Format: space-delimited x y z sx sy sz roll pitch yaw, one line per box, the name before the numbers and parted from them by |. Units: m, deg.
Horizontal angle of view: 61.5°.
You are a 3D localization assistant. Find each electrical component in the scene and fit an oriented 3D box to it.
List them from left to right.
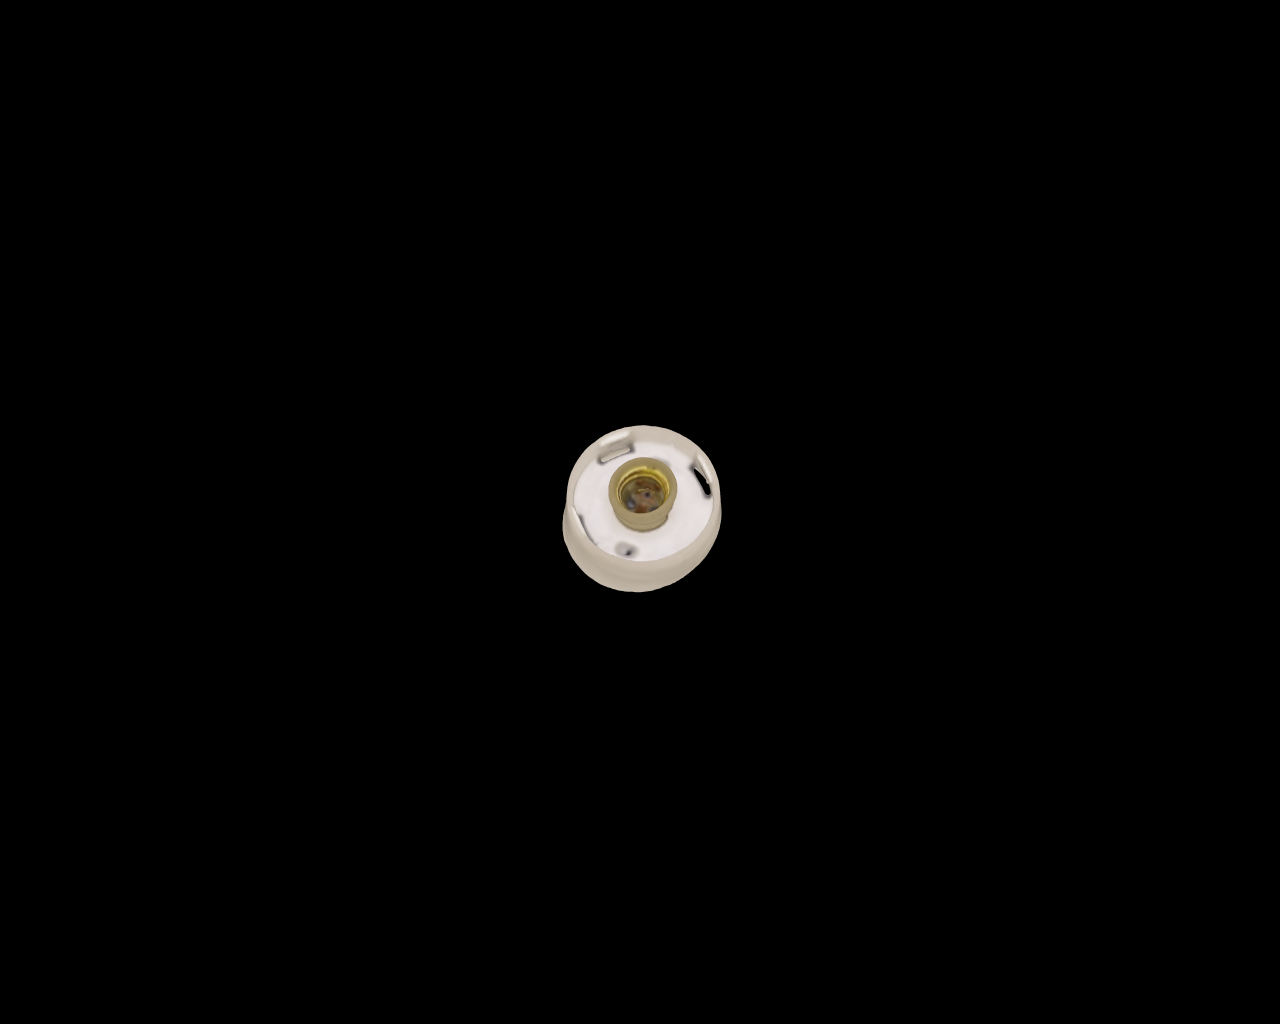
electrical component | 0.001 -0.003 0.650 0.099 0.099 0.064 0 -24 0
